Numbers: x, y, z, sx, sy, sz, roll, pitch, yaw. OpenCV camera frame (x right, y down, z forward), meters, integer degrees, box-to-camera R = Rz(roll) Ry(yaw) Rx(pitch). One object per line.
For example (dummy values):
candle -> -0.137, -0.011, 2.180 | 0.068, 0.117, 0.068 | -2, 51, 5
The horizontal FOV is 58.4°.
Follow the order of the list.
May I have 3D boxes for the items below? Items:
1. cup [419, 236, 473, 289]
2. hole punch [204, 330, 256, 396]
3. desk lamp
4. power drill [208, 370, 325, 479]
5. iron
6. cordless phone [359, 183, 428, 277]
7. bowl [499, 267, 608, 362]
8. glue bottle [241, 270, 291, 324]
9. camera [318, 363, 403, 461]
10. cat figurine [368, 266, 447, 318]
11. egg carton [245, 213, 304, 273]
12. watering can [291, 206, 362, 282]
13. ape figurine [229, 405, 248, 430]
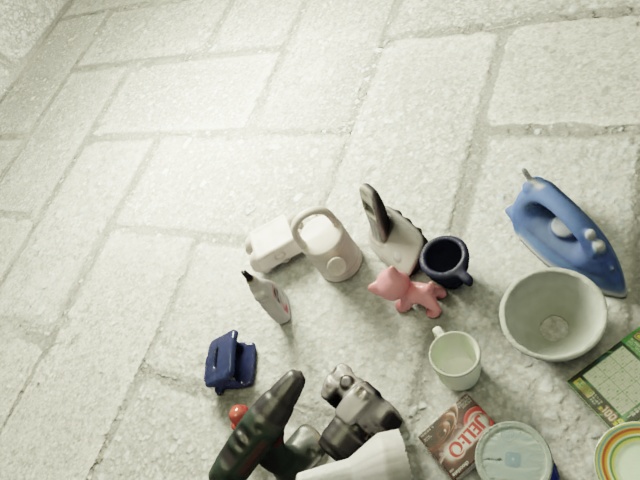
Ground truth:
cup -> 0.249, 0.059, 1.067 | 0.092, 0.095, 0.117 | -41, 50, -3
hole punch -> -0.194, 0.250, 1.170 | 0.101, 0.091, 0.108 | -13, 54, 19
desk lamp -> 0.066, 0.381, 0.870 | 0.203, 0.214, 0.118 | -22, 52, 13
power drill -> -0.073, 0.338, 0.973 | 0.230, 0.209, 0.075 | -48, 51, -8
iron -> 0.434, -0.020, 0.994 | 0.118, 0.142, 0.257 | -36, 50, 2
cordless phone -> 0.137, -0.023, 1.120 | 0.094, 0.186, 0.147 | -44, 50, -5
bowl -> 0.391, 0.134, 0.958 | 0.167, 0.075, 0.167 | -13, 54, 19
glue bottle -> -0.114, 0.106, 1.170 | 0.037, 0.174, 0.078 | -26, 51, 9
camera -> 0.047, 0.308, 1.002 | 0.142, 0.101, 0.137 | 34, 78, 38
cat figurine -> 0.161, 0.090, 1.077 | 0.127, 0.118, 0.067 | 3, 61, 29
egg carton -> -0.097, 0.008, 1.294 | 0.150, 0.070, 0.107 | -29, 51, 7
watering can -> 0.013, 0.003, 1.160 | 0.101, 0.195, 0.172 | -48, 51, -9
ape figurine -> -0.138, 0.338, 1.082 | 0.077, 0.092, 0.076 | -22, 52, 13
